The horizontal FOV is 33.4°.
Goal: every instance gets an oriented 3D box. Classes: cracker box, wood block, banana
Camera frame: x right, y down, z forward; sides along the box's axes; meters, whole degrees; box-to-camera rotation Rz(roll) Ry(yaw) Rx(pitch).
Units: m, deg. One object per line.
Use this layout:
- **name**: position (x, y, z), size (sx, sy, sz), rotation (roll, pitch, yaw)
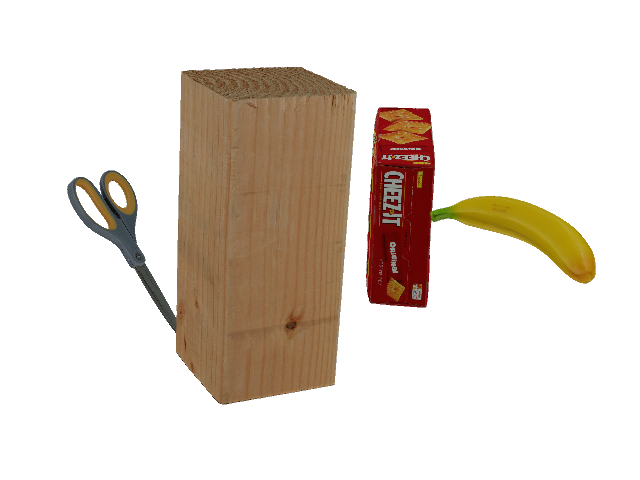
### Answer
- **cracker box**: position (0.090, -0.044, 1.209), size (0.072, 0.164, 0.213), rotation (2, 23, 4)
- **wood block**: position (-0.041, -0.006, 0.721), size (0.090, 0.206, 0.090), rotation (-6, 22, -26)
- **banana**: position (0.199, -0.006, 1.033), size (0.069, 0.037, 0.198), rotation (-39, 38, -24)

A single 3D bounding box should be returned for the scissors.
- **scissors**: position (-0.201, 0.003, 1.182), size (0.016, 0.201, 0.096), rotation (-27, 21, 34)
